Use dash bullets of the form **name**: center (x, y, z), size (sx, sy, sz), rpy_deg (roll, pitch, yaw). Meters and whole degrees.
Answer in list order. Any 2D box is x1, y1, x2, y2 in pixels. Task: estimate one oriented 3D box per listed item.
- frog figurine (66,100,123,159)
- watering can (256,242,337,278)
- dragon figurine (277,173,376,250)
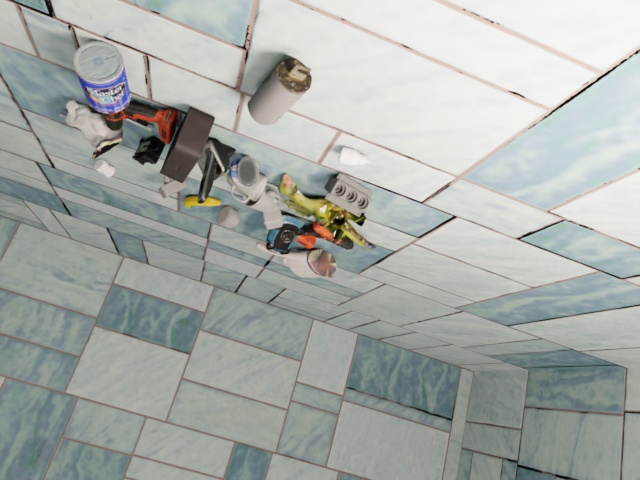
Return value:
- **frog figurine**: center (-0.641, -0.329, 1.457), size (0.159, 0.124, 0.137), rpy_deg (59, 160, -7)
- **watering can**: center (-0.078, 0.083, 2.094), size (0.344, 0.106, 0.223), rpy_deg (29, 156, -34)
- **dragon figurine**: center (0.005, -0.082, 1.621), size (0.245, 0.123, 0.403), rpy_deg (24, 167, 38)
